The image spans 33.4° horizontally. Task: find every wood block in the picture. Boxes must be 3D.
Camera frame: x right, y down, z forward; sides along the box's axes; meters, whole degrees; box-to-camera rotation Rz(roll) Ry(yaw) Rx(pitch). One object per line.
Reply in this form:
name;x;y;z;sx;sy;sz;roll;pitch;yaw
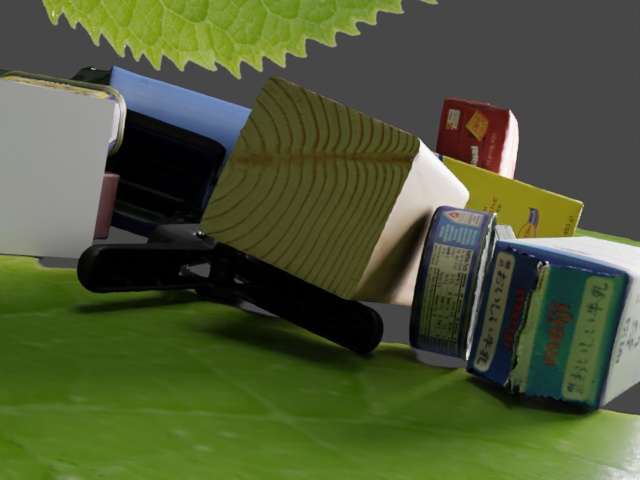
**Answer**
wood block;0.019;-0.019;0.628;0.091;0.090;0.206;25;2;15

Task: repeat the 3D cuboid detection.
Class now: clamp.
clamp;-0.067;0.016;0.640;0.164;0.036;0.210;14;6;-17

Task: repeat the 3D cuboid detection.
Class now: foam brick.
foam brick;-0.200;-0.033;0.798;0.078;0.053;0.051;15;8;27

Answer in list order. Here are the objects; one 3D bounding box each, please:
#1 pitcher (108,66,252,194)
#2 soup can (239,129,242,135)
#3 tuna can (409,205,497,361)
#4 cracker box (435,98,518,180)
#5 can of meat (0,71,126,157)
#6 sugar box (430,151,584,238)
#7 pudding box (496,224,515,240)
pitcher;-0.103;-0.068;1.028;0.242;0.149;0.145;13;-10;-13
soup can;-0.041;-0.036;0.872;0.068;0.102;0.068;11;6;-1
tuna can;0.076;0.024;0.609;0.034;0.086;0.086;11;6;13
cracker box;0.155;-0.053;1.087;0.072;0.164;0.213;10;6;11
can of meat;-0.199;-0.087;0.775;0.102;0.057;0.084;9;11;-3
sugar box;0.135;-0.018;0.955;0.176;0.093;0.048;18;0;-3
pudding box;0.102;0.014;0.847;0.113;0.039;0.090;7;19;-1
